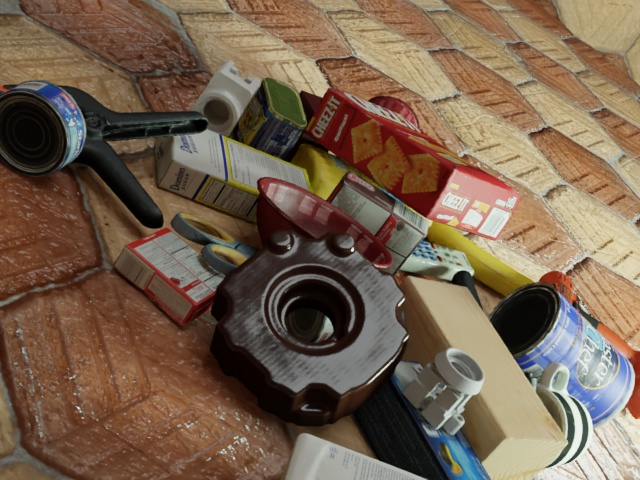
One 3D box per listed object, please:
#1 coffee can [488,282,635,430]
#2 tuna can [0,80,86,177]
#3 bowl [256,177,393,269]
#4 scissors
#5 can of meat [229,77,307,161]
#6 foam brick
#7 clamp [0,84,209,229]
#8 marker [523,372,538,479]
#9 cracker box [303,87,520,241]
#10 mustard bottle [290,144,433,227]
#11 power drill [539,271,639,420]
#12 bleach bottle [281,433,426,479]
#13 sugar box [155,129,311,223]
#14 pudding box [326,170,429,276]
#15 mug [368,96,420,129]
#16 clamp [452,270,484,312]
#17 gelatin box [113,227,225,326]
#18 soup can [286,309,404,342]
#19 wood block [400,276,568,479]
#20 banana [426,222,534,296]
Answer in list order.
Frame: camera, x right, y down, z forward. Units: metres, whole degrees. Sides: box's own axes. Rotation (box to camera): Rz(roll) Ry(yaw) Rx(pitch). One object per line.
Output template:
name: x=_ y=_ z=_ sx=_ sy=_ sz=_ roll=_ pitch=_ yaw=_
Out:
coffee can: x=0.257 y=0.127 z=1.154 sx=0.140 sy=0.103 sz=0.103 roll=42 pitch=23 yaw=-25
tuna can: x=-0.262 y=-0.102 z=0.984 sx=0.086 sy=0.086 sz=0.033 roll=35 pitch=28 yaw=-1
bowl: x=-0.007 y=0.001 z=1.090 sx=0.162 sy=0.055 sz=0.162 roll=30 pitch=15 yaw=-9
scissors: x=-0.060 y=0.025 z=1.056 sx=0.201 sy=0.016 sz=0.096 roll=26 pitch=18 yaw=-36
can of meat: x=-0.062 y=-0.134 z=1.267 sx=0.057 sy=0.084 sz=0.102 roll=22 pitch=30 yaw=-25
foam brick: x=-0.015 y=-0.136 z=1.332 sx=0.052 sy=0.078 sz=0.051 roll=15 pitch=32 yaw=-38
clamp: x=-0.223 y=-0.096 z=1.049 sx=0.210 sy=0.036 sz=0.164 roll=17 pitch=46 yaw=-10
marker: x=0.203 y=0.190 z=1.040 sx=0.020 sy=0.020 sz=0.121 roll=10 pitch=77 yaw=-40
cracker box: x=0.110 y=-0.091 z=1.256 sx=0.214 sy=0.072 sz=0.163 roll=39 pitch=15 yaw=36
mustard bottle: x=0.058 y=-0.053 z=1.301 sx=0.191 sy=0.058 sz=0.096 roll=20 pitch=22 yaw=-27
power drill: x=0.335 y=0.132 z=1.302 sx=0.187 sy=0.057 sz=0.184 roll=41 pitch=28 yaw=-4
bleach bottle: x=0.087 y=0.231 z=0.799 sx=0.251 sy=0.068 sz=0.102 roll=20 pitch=33 yaw=1
sugar box: x=-0.093 y=-0.068 z=1.169 sx=0.176 sy=0.048 sz=0.093 roll=19 pitch=32 yaw=-23
pudding box: x=0.051 y=-0.011 z=1.191 sx=0.113 sy=0.090 sz=0.039 roll=33 pitch=29 yaw=-6
mug: x=0.086 y=-0.126 z=1.436 sx=0.117 sy=0.093 sz=0.081 roll=67 pitch=25 yaw=-20
clamp: x=0.179 y=0.100 z=1.212 sx=0.120 sy=0.039 sz=0.171 roll=43 pitch=25 yaw=6
gelatin box: x=-0.133 y=0.033 z=0.977 sx=0.089 sy=0.030 sz=0.073 roll=39 pitch=26 yaw=9
soup can: x=0.023 y=0.076 z=1.044 sx=0.102 sy=0.069 sz=0.068 roll=11 pitch=36 yaw=-37
wood block: x=0.136 y=0.142 z=1.043 sx=0.090 sy=0.090 sz=0.206 roll=12 pitch=35 yaw=-38
banana: x=0.207 y=0.031 z=1.368 sx=0.197 sy=0.037 sz=0.069 roll=32 pitch=7 yaw=-10
